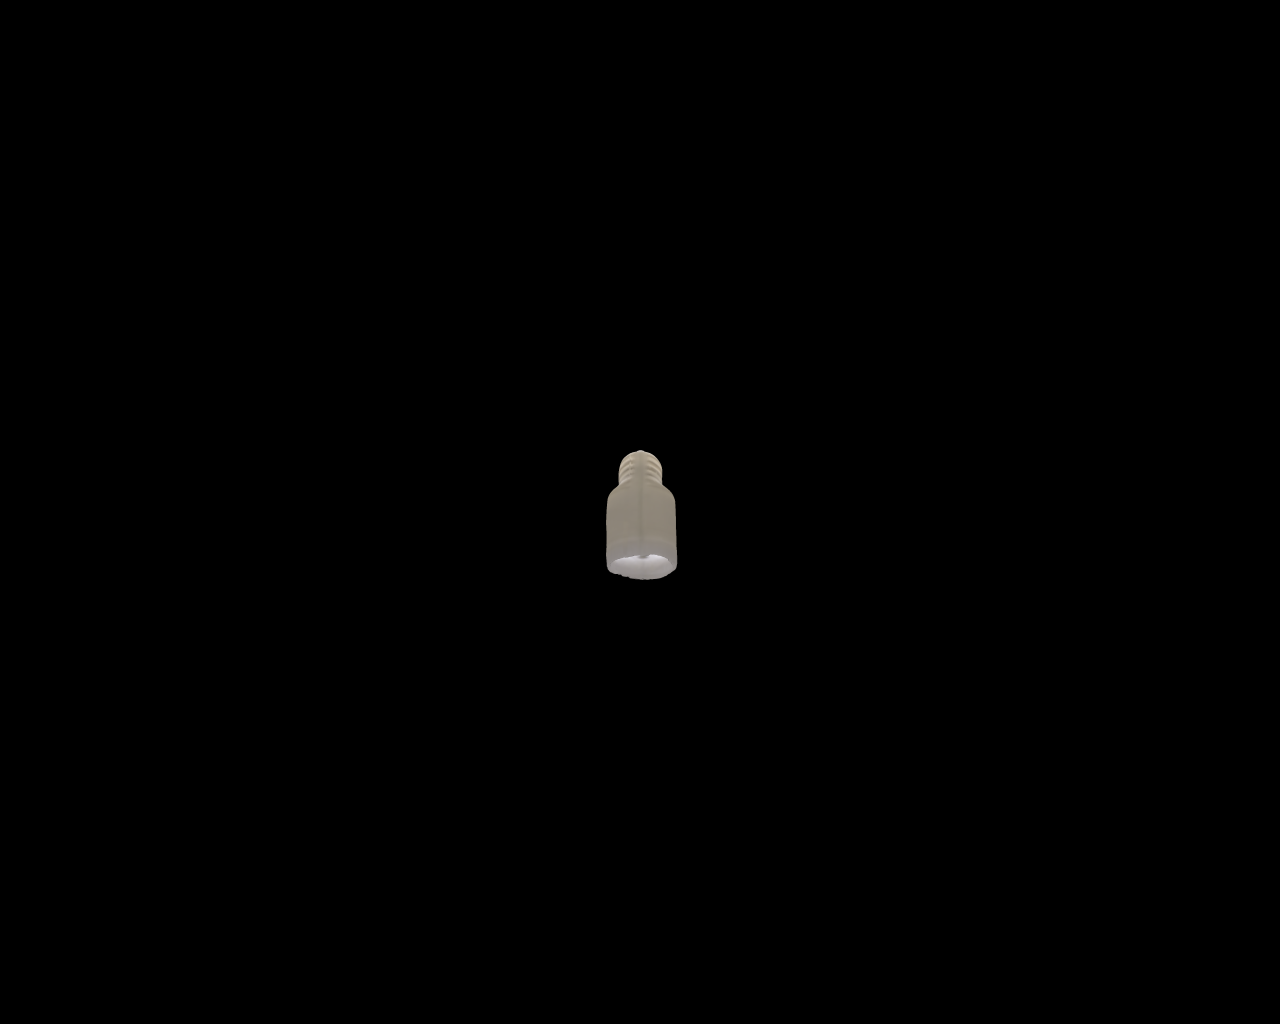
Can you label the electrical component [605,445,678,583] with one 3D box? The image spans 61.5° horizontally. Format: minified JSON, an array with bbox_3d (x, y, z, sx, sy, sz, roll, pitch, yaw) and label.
[{"bbox_3d":[0.001,-0.003,0.650,0.043,0.081,0.043,0,-24,0],"label":"electrical component"}]
